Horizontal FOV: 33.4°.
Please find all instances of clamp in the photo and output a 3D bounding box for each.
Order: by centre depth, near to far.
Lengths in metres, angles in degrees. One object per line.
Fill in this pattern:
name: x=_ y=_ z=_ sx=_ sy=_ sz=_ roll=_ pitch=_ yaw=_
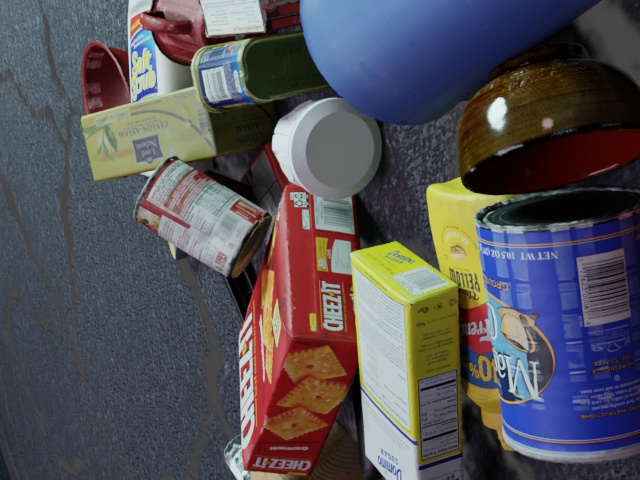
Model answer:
clamp: x=0.032 y=0.113 z=0.949 sx=0.120 sy=0.039 sz=0.171 roll=35 pitch=125 yaw=52
clamp: x=-0.101 y=-0.002 z=1.116 sx=0.210 sy=0.036 sz=0.164 roll=55 pitch=157 yaw=37

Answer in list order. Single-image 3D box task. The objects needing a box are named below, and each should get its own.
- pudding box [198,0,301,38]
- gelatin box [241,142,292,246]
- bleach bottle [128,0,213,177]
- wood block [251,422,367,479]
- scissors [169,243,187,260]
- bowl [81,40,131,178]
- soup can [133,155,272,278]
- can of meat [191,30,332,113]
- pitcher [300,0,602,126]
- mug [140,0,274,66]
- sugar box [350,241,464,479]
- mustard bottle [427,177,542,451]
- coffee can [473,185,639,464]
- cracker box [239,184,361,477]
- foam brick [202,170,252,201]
pudding box: x=-0.034 y=-0.189 z=0.856 sx=0.114 sy=0.089 sz=0.039 roll=11 pitch=114 yaw=59
gelatin box: x=-0.038 y=-0.044 z=1.001 sx=0.073 sy=0.030 sz=0.089 roll=67 pitch=154 yaw=12
bleach bottle: x=-0.168 y=-0.193 z=1.124 sx=0.103 sy=0.067 sz=0.251 roll=18 pitch=117 yaw=54
wood block: x=-0.010 y=0.289 z=1.058 sx=0.090 sy=0.090 sz=0.206 roll=38 pitch=135 yaw=46
scissors: x=-0.156 y=0.004 z=1.212 sx=0.202 sy=0.016 sz=0.096 roll=-128 pitch=26 yaw=-56
bowl: x=-0.224 y=-0.157 z=1.248 sx=0.162 sy=0.055 sz=0.162 roll=37 pitch=135 yaw=48
soup can: x=-0.102 y=-0.020 z=0.932 sx=0.102 sy=0.068 sz=0.069 roll=31 pitch=140 yaw=8
can of meat: x=-0.042 y=-0.142 z=0.885 sx=0.084 sy=0.101 sz=0.057 roll=5 pitch=108 yaw=58
pitcher: x=0.090 y=-0.170 z=0.595 sx=0.243 sy=0.149 sz=0.145 roll=-28 pitch=79 yaw=58
mug: x=-0.104 y=-0.195 z=0.956 sx=0.082 sy=0.117 sz=0.093 roll=27 pitch=115 yaw=48
sugar box: x=0.064 y=0.100 z=0.772 sx=0.093 sy=0.048 sz=0.176 roll=-139 pitch=37 yaw=-59
mustard bottle: x=0.123 y=0.054 z=0.734 sx=0.096 sy=0.058 sz=0.191 roll=13 pitch=115 yaw=60
coffee can: x=0.151 y=0.047 z=0.633 sx=0.103 sy=0.102 sz=0.140 roll=10 pitch=113 yaw=59
cracker box: x=-0.021 y=0.082 z=0.929 sx=0.214 sy=0.072 sz=0.164 roll=110 pitch=162 yaw=-47
foam brick: x=-0.108 y=-0.029 z=1.019 sx=0.078 sy=0.051 sz=0.053 roll=-15 pitch=61 yaw=54
